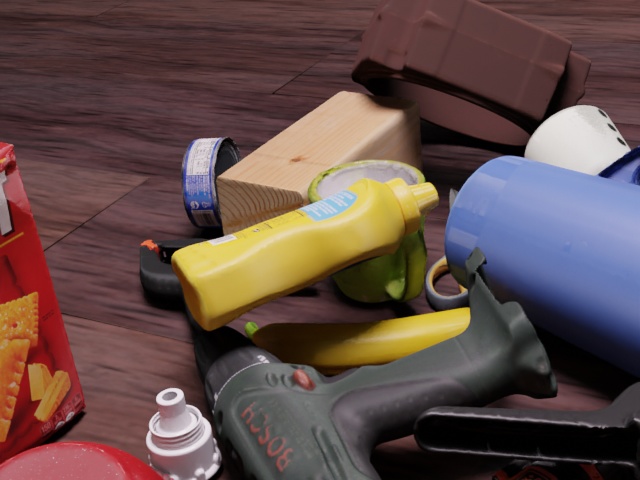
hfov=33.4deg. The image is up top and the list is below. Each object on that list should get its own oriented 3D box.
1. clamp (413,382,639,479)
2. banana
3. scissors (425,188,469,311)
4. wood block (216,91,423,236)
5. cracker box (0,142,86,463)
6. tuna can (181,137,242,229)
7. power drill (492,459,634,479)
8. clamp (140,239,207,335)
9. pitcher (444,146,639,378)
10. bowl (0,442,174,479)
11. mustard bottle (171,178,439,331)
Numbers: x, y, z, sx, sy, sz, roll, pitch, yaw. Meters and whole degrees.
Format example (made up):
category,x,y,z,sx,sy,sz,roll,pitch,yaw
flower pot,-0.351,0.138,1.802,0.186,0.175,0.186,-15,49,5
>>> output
category,x,y,z,sx,sy,sz,roll,pitch,yaw
clamp,0.175,0.114,0.549,0.209,0.036,0.165,-9,24,-20
banana,0.033,0.071,0.782,0.198,0.037,0.069,-2,30,11
scissors,0.140,0.004,0.904,0.096,0.016,0.201,3,30,17
wood block,0.006,-0.055,0.971,0.091,0.090,0.205,12,33,31
cracker box,-0.248,0.061,0.685,0.072,0.214,0.163,12,34,33
tuna can,-0.099,-0.053,0.999,0.034,0.086,0.086,-1,29,15
power drill,0.174,0.166,0.551,0.184,0.057,0.188,-26,31,-33
clamp,-0.101,0.035,0.883,0.172,0.039,0.120,8,24,39
pitcher,0.211,0.012,0.727,0.149,0.145,0.243,-29,35,-32
bowl,-0.148,0.167,0.604,0.162,0.055,0.162,-3,38,2
mustard bottle,-0.005,0.001,0.747,0.191,0.058,0.096,-22,8,-12
